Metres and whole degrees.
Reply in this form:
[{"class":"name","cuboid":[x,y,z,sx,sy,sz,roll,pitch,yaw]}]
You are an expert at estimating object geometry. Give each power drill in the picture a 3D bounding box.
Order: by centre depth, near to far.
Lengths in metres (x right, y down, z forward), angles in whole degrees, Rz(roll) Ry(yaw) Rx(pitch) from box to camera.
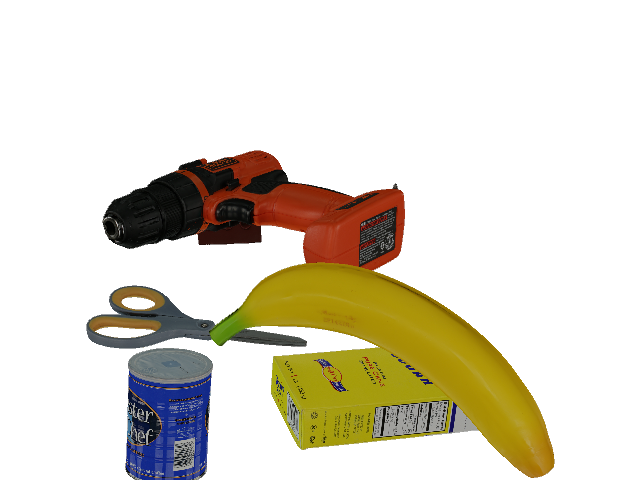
[{"class":"power drill","cuboid":[-0.045,-0.019,0.812,0.188,0.057,0.184,17,28,33]}]

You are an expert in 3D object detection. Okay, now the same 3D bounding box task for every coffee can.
[{"class":"coffee can","cuboid":[-0.187,0.216,1.314,0.103,0.140,0.103,4,14,-1]}]

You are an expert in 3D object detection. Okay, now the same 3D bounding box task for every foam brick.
[{"class":"foam brick","cuboid":[-0.111,-0.030,1.284,0.078,0.053,0.051,-3,29,-2]}]

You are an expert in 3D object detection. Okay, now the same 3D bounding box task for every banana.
[{"class":"banana","cuboid":[0.042,0.059,0.576,0.198,0.070,0.037,22,12,9]}]

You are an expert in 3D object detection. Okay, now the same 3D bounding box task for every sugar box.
[{"class":"sugar box","cuboid":[0.054,0.129,0.911,0.176,0.048,0.093,-6,25,-16]}]

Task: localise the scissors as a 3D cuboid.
[{"class":"scissors","cuboid":[-0.118,0.073,1.010,0.201,0.016,0.096,-1,33,-8]}]
